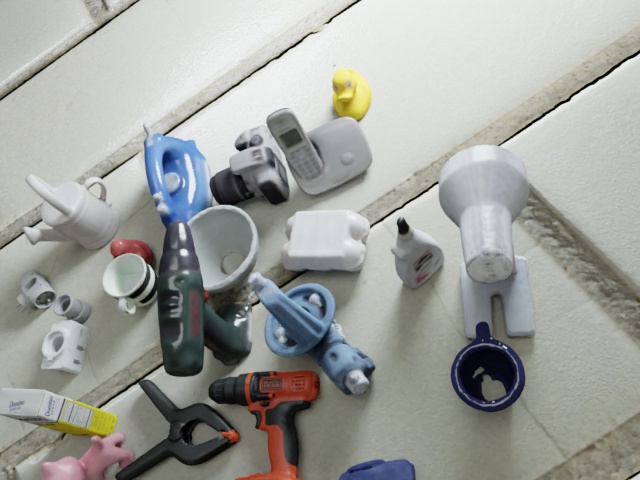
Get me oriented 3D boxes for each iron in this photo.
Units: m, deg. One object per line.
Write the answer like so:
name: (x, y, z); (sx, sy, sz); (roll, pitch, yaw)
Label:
iron: (-0.284, -0.099, 1.087); (0.118, 0.142, 0.258); (-22, 58, 11)

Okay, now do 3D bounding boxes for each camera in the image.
camera: (-0.141, -0.132, 1.069); (0.136, 0.101, 0.143); (-20, 59, 12)

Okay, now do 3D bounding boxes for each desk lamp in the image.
desk lamp: (0.232, 0.008, 0.777); (0.117, 0.214, 0.203); (-8, 62, 19)

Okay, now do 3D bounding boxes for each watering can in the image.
watering can: (-0.500, -0.058, 1.123); (0.100, 0.195, 0.173); (15, 71, 28)

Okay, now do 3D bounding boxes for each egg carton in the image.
egg carton: (0.009, 0.003, 0.957); (0.150, 0.070, 0.107); (-2, 64, 22)

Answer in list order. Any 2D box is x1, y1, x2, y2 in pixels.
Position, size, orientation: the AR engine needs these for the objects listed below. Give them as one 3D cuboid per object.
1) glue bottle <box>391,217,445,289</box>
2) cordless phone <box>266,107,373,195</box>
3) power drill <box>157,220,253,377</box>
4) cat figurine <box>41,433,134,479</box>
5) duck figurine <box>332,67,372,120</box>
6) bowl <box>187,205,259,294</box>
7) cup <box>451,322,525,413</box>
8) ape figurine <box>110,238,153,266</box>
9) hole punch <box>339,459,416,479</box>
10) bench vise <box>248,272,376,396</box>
glue bottle: (0.135, 0.011, 0.839); (0.078, 0.174, 0.037); (-46, 57, -5)
cordless phone: (-0.002, -0.171, 0.982); (0.147, 0.185, 0.094); (-27, 57, 8)
power drill: (-0.184, 0.109, 0.899); (0.075, 0.209, 0.229); (-12, 61, 17)
cat figurine: (-0.381, 0.361, 0.906); (0.128, 0.118, 0.067); (-47, 57, -6)
duck figurine: (0.051, -0.289, 1.080); (0.077, 0.086, 0.104); (-7, 62, 19)
bowl: (-0.174, 0.027, 1.018); (0.167, 0.075, 0.167); (-9, 61, 18)
cup: (0.225, 0.176, 0.765); (0.091, 0.095, 0.118); (-9, 61, 18)
ape figurine: (-0.363, 0.028, 1.084); (0.077, 0.092, 0.076); (3, 66, 24)
hole punch: (0.075, 0.339, 0.745); (0.108, 0.091, 0.101); (-19, 59, 13)
bench vise: (-0.008, 0.122, 0.813); (0.206, 0.220, 0.121); (22, 75, 30)
